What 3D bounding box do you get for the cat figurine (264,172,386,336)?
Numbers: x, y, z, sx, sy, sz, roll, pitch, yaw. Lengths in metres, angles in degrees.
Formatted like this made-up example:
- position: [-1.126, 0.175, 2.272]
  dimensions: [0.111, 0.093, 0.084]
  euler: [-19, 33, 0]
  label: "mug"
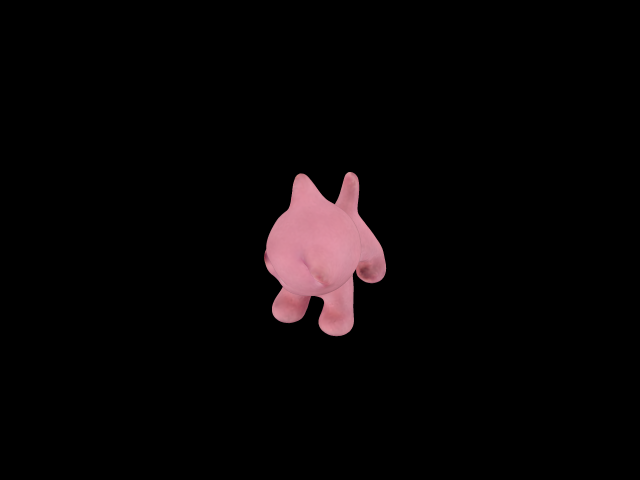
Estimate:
- position: [0.004, 0.001, 0.400]
  dimensions: [0.067, 0.118, 0.128]
  euler: [14, 40, 18]
  label: "cat figurine"
